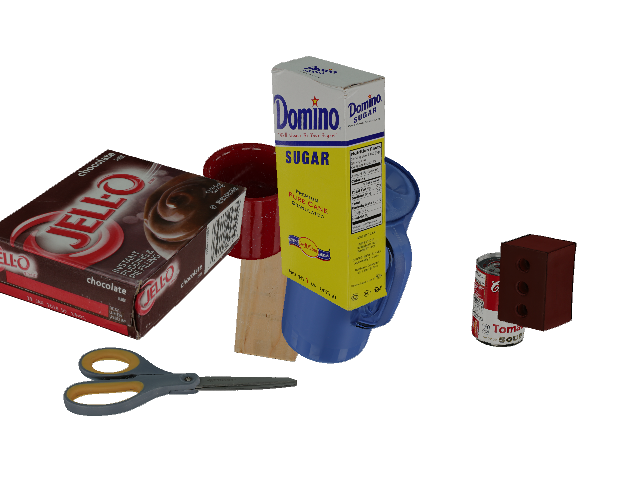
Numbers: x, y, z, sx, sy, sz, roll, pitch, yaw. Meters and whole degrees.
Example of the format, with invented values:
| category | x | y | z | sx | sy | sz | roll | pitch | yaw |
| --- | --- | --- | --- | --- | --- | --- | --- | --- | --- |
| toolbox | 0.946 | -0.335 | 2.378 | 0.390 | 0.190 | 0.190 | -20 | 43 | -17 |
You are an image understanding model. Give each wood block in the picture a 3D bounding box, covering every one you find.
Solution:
| category | x | y | z | sx | sy | sz | roll | pitch | yaw |
| --- | --- | --- | --- | --- | --- | --- | --- | --- | --- |
| wood block | -0.062 | 0.051 | 1.482 | 0.090 | 0.206 | 0.090 | 8 | 22 | 5 |

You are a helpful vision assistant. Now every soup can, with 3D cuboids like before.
| category | x | y | z | sx | sy | sz | roll | pitch | yaw |
| --- | --- | --- | --- | --- | --- | --- | --- | --- | --- |
| soup can | 0.227 | 0.075 | 1.349 | 0.068 | 0.102 | 0.068 | 1 | 22 | 0 |

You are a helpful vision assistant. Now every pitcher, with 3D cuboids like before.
| category | x | y | z | sx | sy | sz | roll | pitch | yaw |
| --- | --- | --- | --- | --- | --- | --- | --- | --- | --- |
| pitcher | 0.029 | 0.031 | 1.224 | 0.145 | 0.243 | 0.149 | 17 | 39 | 5 |

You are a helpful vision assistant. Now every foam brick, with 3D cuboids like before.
| category | x | y | z | sx | sy | sz | roll | pitch | yaw |
| --- | --- | --- | --- | --- | --- | --- | --- | --- | --- |
| foam brick | 0.201 | 0.038 | 0.993 | 0.053 | 0.078 | 0.051 | 13 | 20 | 41 |

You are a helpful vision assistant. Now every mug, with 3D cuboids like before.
| category | x | y | z | sx | sy | sz | roll | pitch | yaw |
| --- | --- | --- | --- | --- | --- | --- | --- | --- | --- |
| mug | -0.078 | -0.032 | 1.030 | 0.117 | 0.081 | 0.093 | -17 | 45 | -23 |

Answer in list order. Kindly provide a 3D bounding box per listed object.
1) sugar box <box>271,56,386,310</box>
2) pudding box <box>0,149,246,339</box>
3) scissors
| category | x | y | z | sx | sy | sz | roll | pitch | yaw |
| --- | --- | --- | --- | --- | --- | --- | --- | --- | --- |
| sugar box | 0.006 | -0.044 | 0.813 | 0.048 | 0.176 | 0.093 | -21 | 29 | -32 |
| pudding box | -0.103 | -0.002 | 0.552 | 0.090 | 0.039 | 0.113 | 17 | 31 | 18 |
| scissors | -0.131 | 0.119 | 0.960 | 0.201 | 0.016 | 0.096 | -8 | 31 | -18 |
